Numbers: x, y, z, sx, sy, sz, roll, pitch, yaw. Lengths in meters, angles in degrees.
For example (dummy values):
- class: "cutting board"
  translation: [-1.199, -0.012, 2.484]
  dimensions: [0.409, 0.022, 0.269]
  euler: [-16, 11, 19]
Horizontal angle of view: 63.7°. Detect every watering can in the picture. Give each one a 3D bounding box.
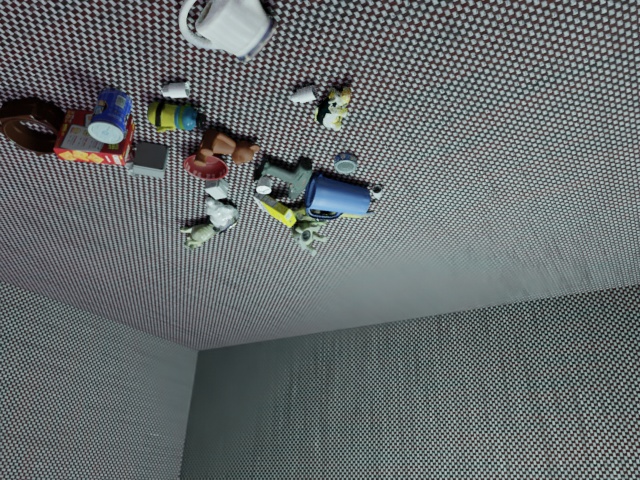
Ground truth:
- class: "watering can"
  translation: [-0.199, -0.568, 1.272]
  dimensions: [0.222, 0.106, 0.343]
  euler: [25, 145, -38]

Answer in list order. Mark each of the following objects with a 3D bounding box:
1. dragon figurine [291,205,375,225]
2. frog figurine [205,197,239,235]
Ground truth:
- class: "dragon figurine"
  translation: [0.007, -0.109, 2.174]
  dimensions: [0.410, 0.123, 0.240]
  euler: [9, 169, -9]
- class: "frog figurine"
  translation: [-0.423, -0.120, 2.179]
  dimensions: [0.136, 0.125, 0.158]
  euler: [-22, 108, 50]
